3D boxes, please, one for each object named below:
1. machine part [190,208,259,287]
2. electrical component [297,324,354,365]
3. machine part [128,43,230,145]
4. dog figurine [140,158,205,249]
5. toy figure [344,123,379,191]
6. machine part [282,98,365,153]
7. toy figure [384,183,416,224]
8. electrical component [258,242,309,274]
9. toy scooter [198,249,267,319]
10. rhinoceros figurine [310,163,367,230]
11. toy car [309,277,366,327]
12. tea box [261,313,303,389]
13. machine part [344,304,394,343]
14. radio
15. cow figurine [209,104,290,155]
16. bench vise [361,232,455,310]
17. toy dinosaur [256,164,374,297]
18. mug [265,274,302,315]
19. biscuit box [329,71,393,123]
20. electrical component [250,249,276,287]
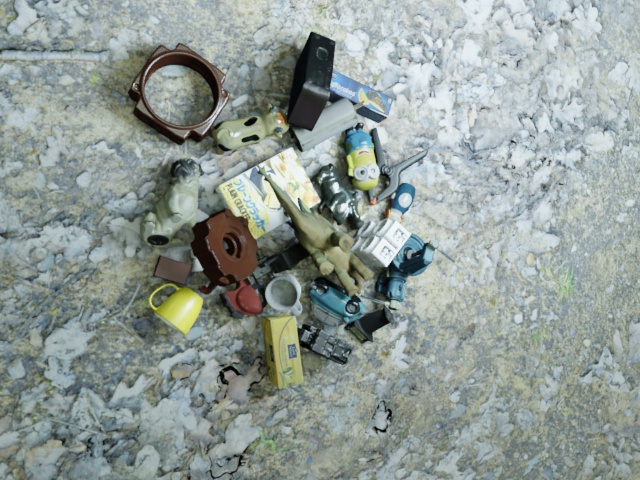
[{"bbox_3d":[-0.213,0.016,1.232,0.179,0.056,0.179,31,50,-46],"label":"machine part"},{"bbox_3d":[0.003,0.262,1.362,0.134,0.115,0.058,29,75,-16],"label":"electrical component"},{"bbox_3d":[-0.333,-0.346,1.282,0.201,0.087,0.201,34,79,-16],"label":"machine part"},{"bbox_3d":[-0.355,-0.090,1.277,0.172,0.121,0.191,-16,56,12],"label":"dog figurine"},{"bbox_3d":[0.111,-0.219,1.426,0.082,0.089,0.180,-18,69,14],"label":"toy figure"},{"bbox_3d":[0.009,-0.296,1.386,0.243,0.079,0.079,-30,98,-6],"label":"machine part"},{"bbox_3d":[0.211,-0.083,1.478,0.064,0.057,0.154,25,81,14],"label":"toy figure"},{"bbox_3d":[-0.093,0.052,1.338,0.119,0.075,0.047,-36,100,-44],"label":"electrical component"},{"bbox_3d":[-0.216,0.121,1.302,0.135,0.075,0.183,-35,99,-34],"label":"toy scooter"},{"bbox_3d":[0.049,-0.108,1.418,0.112,0.073,0.190,-34,97,-27],"label":"rhinoceros figurine"},{"bbox_3d":[0.033,0.170,1.385,0.162,0.109,0.103,27,97,-8],"label":"toy car"},{"bbox_3d":[-0.095,0.272,1.337,0.068,0.098,0.169,-6,89,-19],"label":"tea box"},{"bbox_3d":[0.136,0.222,1.412,0.084,0.139,0.039,46,34,-9],"label":"machine part"},{"bbox_3d":[-0.020,-0.394,1.324,0.073,0.131,0.230,16,54,-16],"label":"radio"},{"bbox_3d":[-0.166,-0.272,1.316,0.195,0.127,0.085,-18,97,-16],"label":"cow figurine"},{"bbox_3d":[0.228,0.066,1.392,0.129,0.240,0.223,30,63,-12],"label":"bench vise"},{"bbox_3d":[-0.003,-0.004,1.283,0.105,0.199,0.470,-40,136,-4],"label":"toy dinosaur"},{"bbox_3d":[-0.078,0.131,1.337,0.081,0.107,0.109,-40,94,12],"label":"mug"},{"bbox_3d":[0.093,-0.385,1.443,0.202,0.063,0.059,20,80,-18],"label":"biscuit box"},{"bbox_3d":[-0.151,0.071,1.364,0.063,0.021,0.094,-28,97,-17],"label":"electrical component"}]
